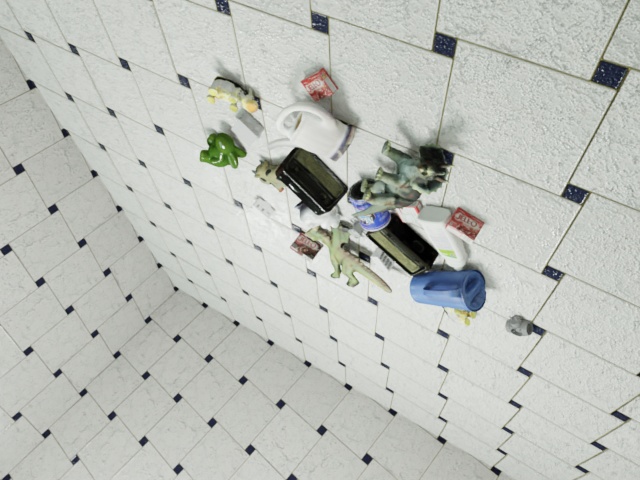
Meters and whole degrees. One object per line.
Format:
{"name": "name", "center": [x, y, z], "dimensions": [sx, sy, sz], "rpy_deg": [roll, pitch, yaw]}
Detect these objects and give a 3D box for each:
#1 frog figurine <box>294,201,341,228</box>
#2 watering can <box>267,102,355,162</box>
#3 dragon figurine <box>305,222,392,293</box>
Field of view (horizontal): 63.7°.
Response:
{"name": "frog figurine", "center": [0.006, -0.092, 1.836], "dimensions": [0.158, 0.138, 0.123], "rpy_deg": [46, 168, -14]}
{"name": "watering can", "center": [-0.030, -0.307, 1.527], "dimensions": [0.223, 0.105, 0.344], "rpy_deg": [22, 162, -14]}
{"name": "dragon figurine", "center": [0.102, 0.044, 1.959], "dimensions": [0.413, 0.124, 0.237], "rpy_deg": [20, 139, 41]}
